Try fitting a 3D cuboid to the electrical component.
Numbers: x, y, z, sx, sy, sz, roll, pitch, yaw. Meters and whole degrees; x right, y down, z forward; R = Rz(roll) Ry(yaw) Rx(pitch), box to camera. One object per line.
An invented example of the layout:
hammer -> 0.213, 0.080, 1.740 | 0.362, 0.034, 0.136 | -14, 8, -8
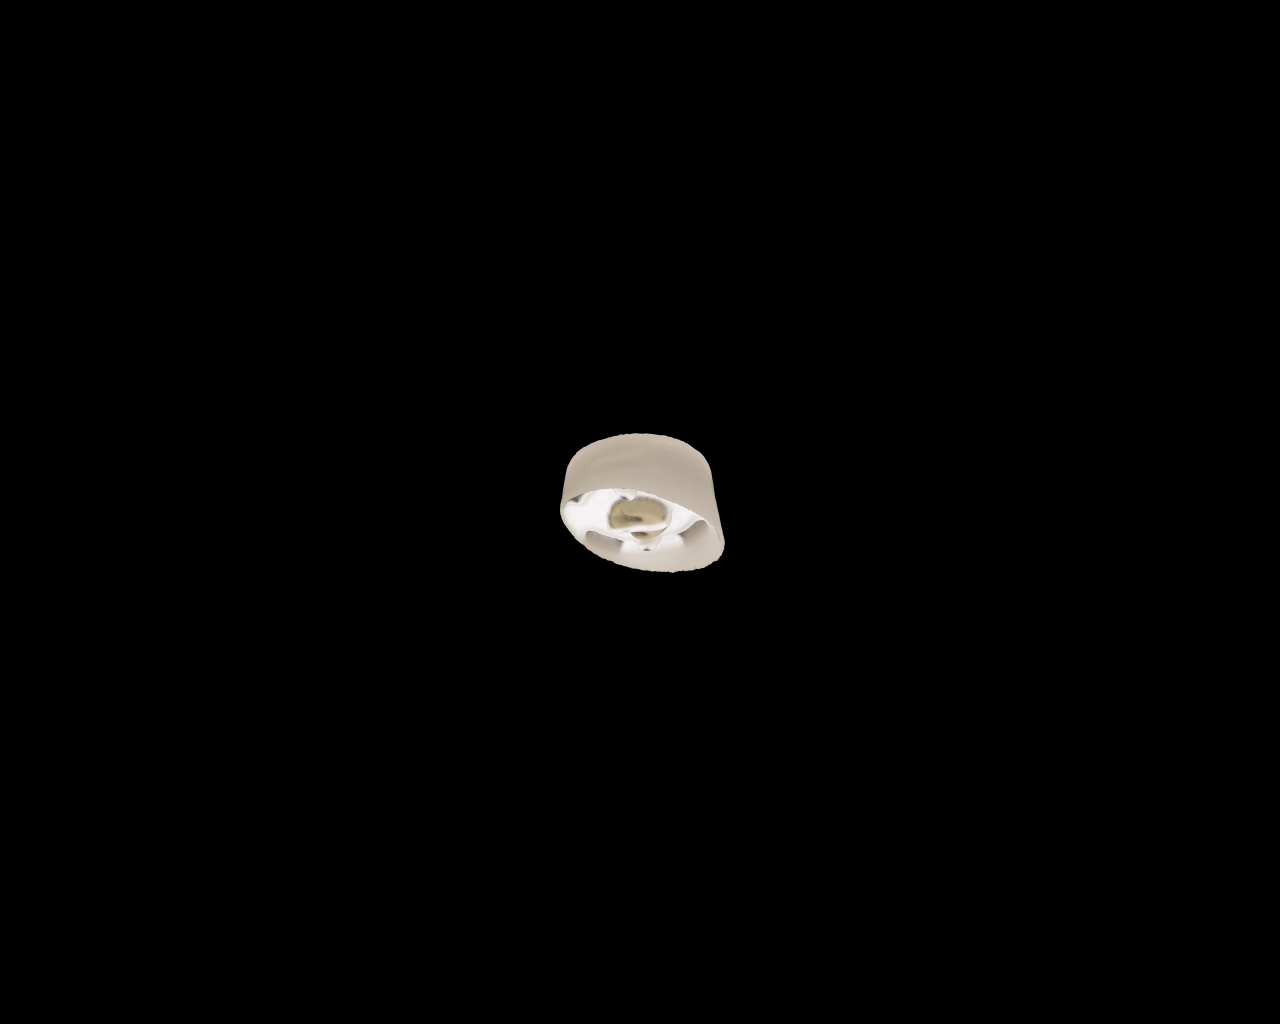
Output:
electrical component -> 0.001, -0.003, 0.650 | 0.099, 0.064, 0.099 | 0, -33, 0
